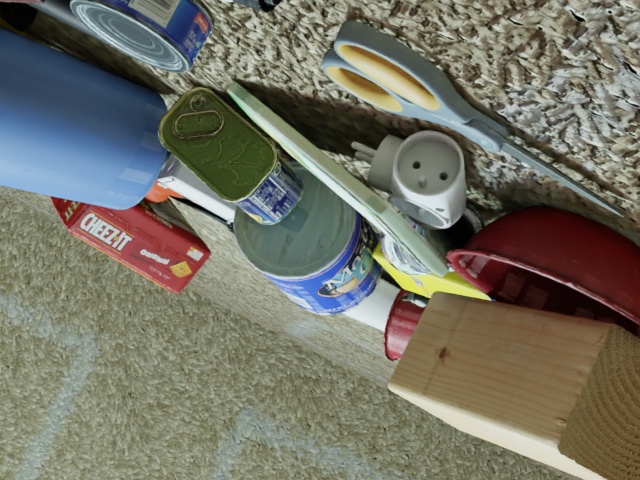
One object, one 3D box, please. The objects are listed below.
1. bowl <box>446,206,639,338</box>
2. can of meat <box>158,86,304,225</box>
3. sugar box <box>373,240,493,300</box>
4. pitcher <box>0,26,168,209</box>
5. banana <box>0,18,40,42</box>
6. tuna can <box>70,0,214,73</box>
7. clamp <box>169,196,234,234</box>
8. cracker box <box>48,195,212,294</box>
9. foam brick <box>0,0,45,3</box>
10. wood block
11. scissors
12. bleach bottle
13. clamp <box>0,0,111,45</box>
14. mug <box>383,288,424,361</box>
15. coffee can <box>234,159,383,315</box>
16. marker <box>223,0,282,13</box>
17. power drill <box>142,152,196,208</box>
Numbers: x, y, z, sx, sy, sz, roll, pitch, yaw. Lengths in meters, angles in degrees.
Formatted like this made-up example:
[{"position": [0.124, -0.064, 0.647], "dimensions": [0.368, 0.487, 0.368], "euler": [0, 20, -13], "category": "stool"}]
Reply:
[{"position": [0.169, 0.022, 0.723], "dimensions": [0.162, 0.055, 0.162], "euler": [26, 170, 4], "category": "bowl"}, {"position": [-0.067, -0.063, 0.844], "dimensions": [0.102, 0.057, 0.084], "euler": [41, 180, 22], "category": "can of meat"}, {"position": [0.141, 0.039, 0.916], "dimensions": [0.176, 0.048, 0.093], "euler": [22, 169, 31], "category": "sugar box"}, {"position": [-0.253, -0.098, 0.856], "dimensions": [0.242, 0.145, 0.149], "euler": [16, -174, -36], "category": "pitcher"}, {"position": [-0.275, -0.185, 0.868], "dimensions": [0.070, 0.037, 0.197], "euler": [1, 162, 23], "category": "banana"}, {"position": [-0.111, -0.140, 0.666], "dimensions": [0.086, 0.033, 0.086], "euler": [26, 170, 4], "category": "tuna can"}, {"position": [-0.084, -0.022, 1.207], "dimensions": [0.171, 0.039, 0.120], "euler": [28, 176, -40], "category": "clamp"}, {"position": [-0.239, -0.040, 1.249], "dimensions": [0.164, 0.072, 0.214], "euler": [34, -173, -36], "category": "cracker box"}, {"position": [-0.187, -0.175, 0.626], "dimensions": [0.078, 0.051, 0.053], "euler": [16, 167, 46], "category": "foam brick"}, {"position": [0.150, 0.103, 0.764], "dimensions": [0.090, 0.091, 0.206], "euler": [32, 170, -25], "category": "wood block"}, {"position": [0.080, -0.065, 0.615], "dimensions": [0.201, 0.016, 0.096], "euler": [32, 171, -28], "category": "scissors"}, {"position": [0.076, 0.077, 1.237], "dimensions": [0.250, 0.068, 0.103], "euler": [27, -179, -12], "category": "bleach bottle"}, {"position": [-0.245, -0.194, 0.722], "dimensions": [0.209, 0.036, 0.165], "euler": [31, 171, -33], "category": "clamp"}, {"position": [0.131, 0.096, 1.159], "dimensions": [0.082, 0.093, 0.117], "euler": [16, -163, 26], "category": "mug"}, {"position": [-0.006, 0.001, 0.933], "dimensions": [0.103, 0.103, 0.140], "euler": [23, 170, 19], "category": "coffee can"}, {"position": [-0.070, -0.144, 0.582], "dimensions": [0.121, 0.020, 0.020], "euler": [20, 169, 31], "category": "marker"}, {"position": [-0.163, -0.075, 1.073], "dimensions": [0.184, 0.057, 0.188], "euler": [34, 168, -37], "category": "power drill"}]
